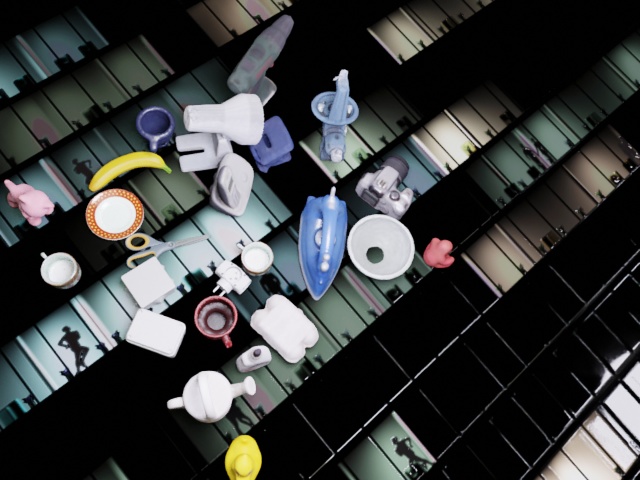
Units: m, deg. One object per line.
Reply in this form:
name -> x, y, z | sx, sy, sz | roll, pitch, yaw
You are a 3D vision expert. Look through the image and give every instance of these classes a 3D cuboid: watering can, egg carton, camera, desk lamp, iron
watering can -> -0.224, 0.320, 1.186 | 0.173, 0.194, 0.101 | -32, 79, -18
egg carton -> -0.080, 0.203, 1.318 | 0.150, 0.069, 0.107 | 42, 70, 6
camera -> 0.186, -0.146, 1.467 | 0.143, 0.100, 0.137 | 37, 69, 4
desk lamp -> -0.242, -0.258, 1.369 | 0.203, 0.213, 0.118 | -11, 74, -13
iron -> 0.013, 0.005, 1.363 | 0.119, 0.141, 0.258 | 7, 70, -7

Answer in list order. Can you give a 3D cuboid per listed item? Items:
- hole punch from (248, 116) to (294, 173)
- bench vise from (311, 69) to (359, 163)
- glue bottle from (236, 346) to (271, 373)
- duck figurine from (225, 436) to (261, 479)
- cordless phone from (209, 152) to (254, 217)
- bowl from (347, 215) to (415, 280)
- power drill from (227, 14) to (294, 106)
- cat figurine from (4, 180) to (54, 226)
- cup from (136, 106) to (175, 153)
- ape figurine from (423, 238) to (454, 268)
hole punch -> -0.127, -0.243, 1.449 | 0.101, 0.091, 0.108 | -23, 77, -16
bench vise -> 0.053, -0.308, 1.435 | 0.122, 0.219, 0.207 | -16, 75, -15
glue bottle -> -0.140, 0.253, 1.235 | 0.078, 0.173, 0.037 | -20, 76, -16
duck figurine -> -0.160, 0.467, 1.206 | 0.077, 0.086, 0.104 | 4, 71, -8
cordless phone -> -0.208, -0.149, 1.353 | 0.094, 0.185, 0.147 | 11, 70, -6
bowl -> 0.143, 0.026, 1.415 | 0.167, 0.074, 0.167 | 3, 71, -9
power drill -> -0.150, -0.433, 1.447 | 0.075, 0.208, 0.230 | 33, 69, 3
cat figurine -> -0.656, -0.090, 1.289 | 0.128, 0.117, 0.067 | 39, 70, 4
cup -> -0.399, -0.255, 1.403 | 0.092, 0.095, 0.118 | 1, 71, -9
ape figurine -> 0.303, 0.028, 1.433 | 0.076, 0.092, 0.078 | -14, 74, -14
